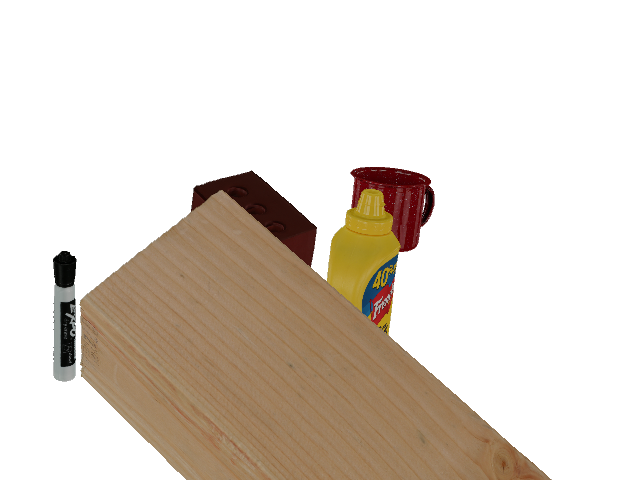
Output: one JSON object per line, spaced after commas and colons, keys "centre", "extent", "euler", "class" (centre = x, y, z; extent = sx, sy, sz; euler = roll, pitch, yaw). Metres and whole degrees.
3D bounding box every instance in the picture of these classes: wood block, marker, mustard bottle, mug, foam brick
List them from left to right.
{"centre": [-0.216, 0.064, 0.901], "extent": [0.020, 0.121, 0.020], "euler": [6, 27, -3], "class": "marker"}
{"centre": [-0.048, -0.002, 0.730], "extent": [0.052, 0.051, 0.078], "euler": [-18, 45, -37], "class": "foam brick"}
{"centre": [-0.008, 0.087, 0.493], "extent": [0.090, 0.206, 0.090], "euler": [-41, -16, -29], "class": "wood block"}
{"centre": [0.035, 0.048, 0.944], "extent": [0.058, 0.192, 0.096], "euler": [14, 21, 23], "class": "mustard bottle"}
{"centre": [0.086, -0.037, 1.243], "extent": [0.117, 0.081, 0.093], "euler": [-8, 21, -39], "class": "mug"}
